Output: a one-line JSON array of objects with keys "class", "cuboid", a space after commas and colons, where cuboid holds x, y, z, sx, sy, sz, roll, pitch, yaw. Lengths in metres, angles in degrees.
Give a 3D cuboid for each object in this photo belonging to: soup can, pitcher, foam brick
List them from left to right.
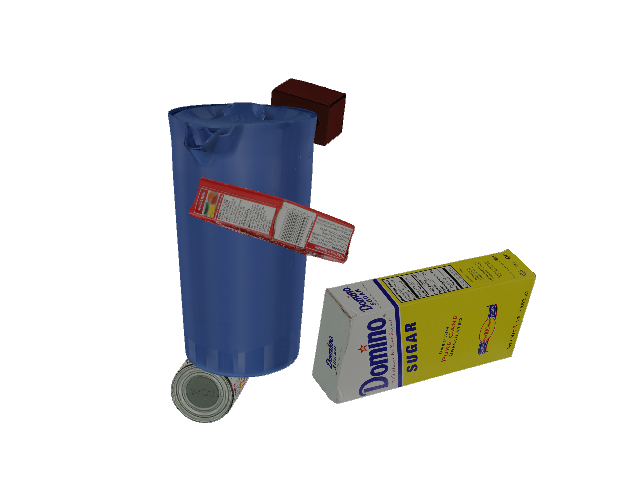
[{"class": "soup can", "cuboid": [-0.113, 0.142, 1.131, 0.068, 0.068, 0.102, 0, 16, 9]}, {"class": "pitcher", "cuboid": [-0.066, -0.006, 0.990, 0.149, 0.243, 0.145, -4, 16, -20]}, {"class": "foam brick", "cuboid": [-0.016, -0.153, 1.269, 0.078, 0.053, 0.051, 18, 32, 20]}]

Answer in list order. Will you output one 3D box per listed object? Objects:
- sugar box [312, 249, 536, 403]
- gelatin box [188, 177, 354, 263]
[{"class": "sugar box", "cuboid": [0.084, 0.069, 0.861, 0.175, 0.093, 0.048, -13, 40, -27]}, {"class": "gelatin box", "cuboid": [-0.031, -0.012, 0.710, 0.073, 0.030, 0.089, 17, -1, 35]}]
